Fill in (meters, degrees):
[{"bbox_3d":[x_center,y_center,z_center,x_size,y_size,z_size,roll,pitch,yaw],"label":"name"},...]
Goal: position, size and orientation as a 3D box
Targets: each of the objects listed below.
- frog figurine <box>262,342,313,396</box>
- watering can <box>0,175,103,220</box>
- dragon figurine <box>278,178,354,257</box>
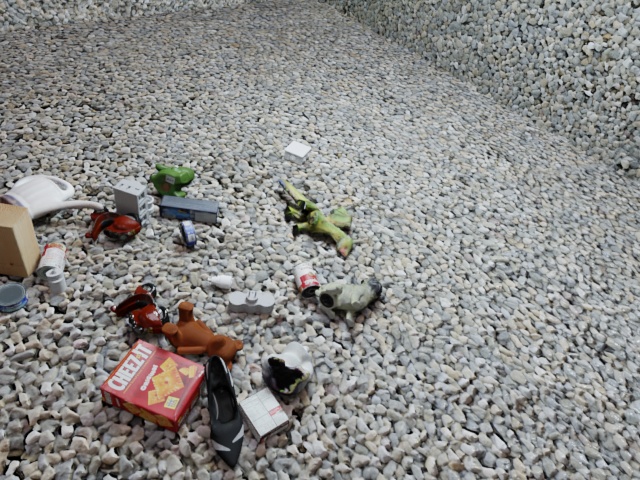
[{"bbox_3d":[-0.086,0.347,1.409,0.137,0.122,0.160,4,6,3],"label":"frog figurine"},{"bbox_3d":[-0.908,-0.127,1.702,0.350,0.101,0.228,23,43,23],"label":"watering can"},{"bbox_3d":[0.006,-0.097,1.920,0.242,0.120,0.419,6,41,-33],"label":"dragon figurine"}]
